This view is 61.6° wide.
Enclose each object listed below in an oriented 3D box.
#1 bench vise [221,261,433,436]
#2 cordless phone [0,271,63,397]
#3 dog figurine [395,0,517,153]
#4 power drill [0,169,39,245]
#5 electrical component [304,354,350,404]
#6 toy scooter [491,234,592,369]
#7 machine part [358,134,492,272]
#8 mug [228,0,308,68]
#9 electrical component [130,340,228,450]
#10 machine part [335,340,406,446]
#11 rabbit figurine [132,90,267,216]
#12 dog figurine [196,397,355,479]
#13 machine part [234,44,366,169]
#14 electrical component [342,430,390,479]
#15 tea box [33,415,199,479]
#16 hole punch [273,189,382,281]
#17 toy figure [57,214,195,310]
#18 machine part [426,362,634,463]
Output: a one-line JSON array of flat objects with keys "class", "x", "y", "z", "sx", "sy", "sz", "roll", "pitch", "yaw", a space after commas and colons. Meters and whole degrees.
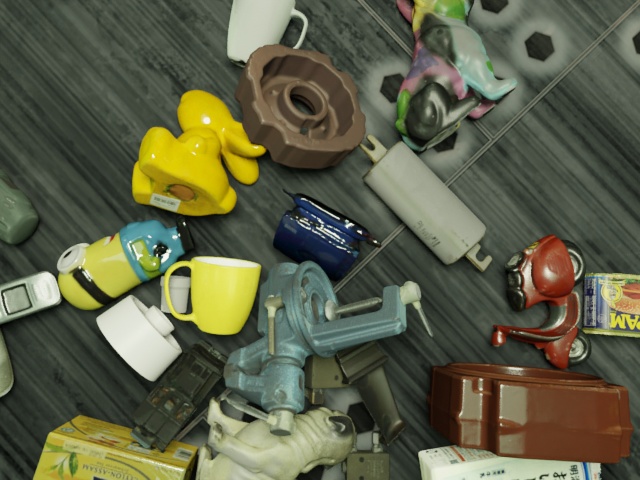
[{"class": "bench vise", "x": 0.004, "y": 0.109, "z": 0.632, "sx": 0.241, "sy": 0.224, "sz": 0.128, "roll": -18, "pitch": 128, "yaw": 21}, {"class": "cordless phone", "x": -0.411, "y": 0.126, "z": 0.687, "sx": 0.184, "sy": 0.089, "sz": 0.146, "roll": -20, "pitch": 86, "yaw": -9}, {"class": "dog figurine", "x": 0.151, "y": -0.254, "z": 0.742, "sx": 0.191, "sy": 0.108, "sz": 0.219, "roll": -31, "pitch": 83, "yaw": -3}, {"class": "power drill", "x": -0.509, "y": -0.037, "z": 0.703, "sx": 0.232, "sy": 0.086, "sz": 0.207, "roll": 35, "pitch": 76, "yaw": -2}, {"class": "electrical component", "x": 0.001, "y": 0.166, "z": 0.724, "sx": 0.078, "sy": 0.045, "sz": 0.102, "roll": -1, "pitch": 87, "yaw": -31}, {"class": "toy scooter", "x": 0.292, "y": 0.087, "z": 0.728, "sx": 0.135, "sy": 0.075, "sz": 0.183, "roll": -6, "pitch": 88, "yaw": -9}, {"class": "machine part", "x": 0.141, "y": -0.050, "z": 0.733, "sx": 0.079, "sy": 0.079, "sz": 0.243, "roll": -43, "pitch": 89, "yaw": -6}, {"class": "mug", "x": -0.078, "y": -0.289, "z": 0.748, "sx": 0.109, "sy": 0.081, "sz": 0.107, "roll": 20, "pitch": 95, "yaw": -7}, {"class": "electrical component", "x": -0.176, "y": 0.194, "z": 0.675, "sx": 0.058, "sy": 0.115, "sz": 0.134, "roll": 38, "pitch": 82, "yaw": 3}, {"class": "machine part", "x": 0.072, "y": 0.199, "z": 0.711, "sx": 0.084, "sy": 0.039, "sz": 0.139, "roll": -19, "pitch": 85, "yaw": -41}, {"class": "rabbit figurine", "x": -0.152, "y": -0.125, "z": 0.705, "sx": 0.162, "sy": 0.121, "sz": 0.173, "roll": 10, "pitch": 57, "yaw": -12}, {"class": "dog figurine", "x": -0.057, "y": 0.293, "z": 0.680, "sx": 0.190, "sy": 0.121, "sz": 0.172, "roll": 12, "pitch": 103, "yaw": -13}, {"class": "machine part", "x": -0.025, "y": -0.174, "z": 0.711, "sx": 0.179, "sy": 0.056, "sz": 0.179, "roll": 12, "pitch": 60, "yaw": -22}, {"class": "electrical component", "x": 0.061, "y": 0.305, "z": 0.722, "sx": 0.063, "sy": 0.021, "sz": 0.094, "roll": 0, "pitch": 83, "yaw": -3}, {"class": "tea box", "x": -0.249, "y": 0.282, "z": 0.671, "sx": 0.170, "sy": 0.098, "sz": 0.068, "roll": 15, "pitch": 83, "yaw": 0}, {"class": "hole punch", "x": -0.001, "y": -0.002, "z": 0.707, "sx": 0.142, "sy": 0.116, "sz": 0.092, "roll": 32, "pitch": 92, "yaw": 1}, {"class": "toy figure", "x": -0.252, "y": 0.027, "z": 0.703, "sx": 0.180, "sy": 0.082, "sz": 0.089, "roll": -20, "pitch": 81, "yaw": -8}, {"class": "machine part", "x": 0.244, "y": 0.200, "z": 0.653, "sx": 0.202, "sy": 0.201, "sz": 0.087, "roll": 3, "pitch": 82, "yaw": -2}]
